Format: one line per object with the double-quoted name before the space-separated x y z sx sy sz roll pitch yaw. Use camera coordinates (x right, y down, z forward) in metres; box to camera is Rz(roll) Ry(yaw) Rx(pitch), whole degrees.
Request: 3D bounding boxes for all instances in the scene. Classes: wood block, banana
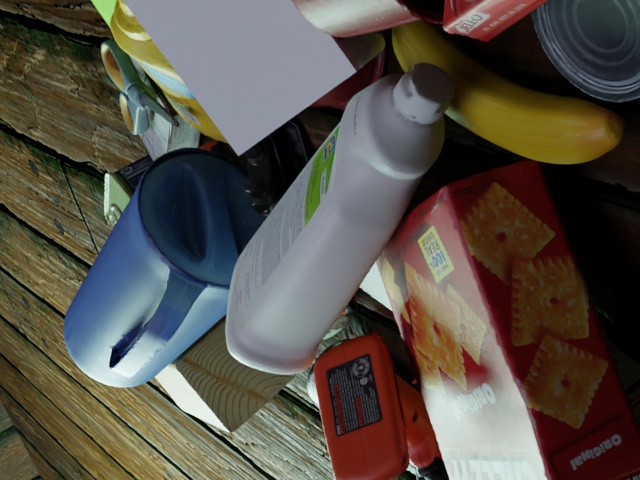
"wood block" -0.115 0.130 1.121 0.091 0.090 0.206 52 163 -11
"banana" 0.096 -0.083 0.601 0.198 0.037 0.069 41 173 40

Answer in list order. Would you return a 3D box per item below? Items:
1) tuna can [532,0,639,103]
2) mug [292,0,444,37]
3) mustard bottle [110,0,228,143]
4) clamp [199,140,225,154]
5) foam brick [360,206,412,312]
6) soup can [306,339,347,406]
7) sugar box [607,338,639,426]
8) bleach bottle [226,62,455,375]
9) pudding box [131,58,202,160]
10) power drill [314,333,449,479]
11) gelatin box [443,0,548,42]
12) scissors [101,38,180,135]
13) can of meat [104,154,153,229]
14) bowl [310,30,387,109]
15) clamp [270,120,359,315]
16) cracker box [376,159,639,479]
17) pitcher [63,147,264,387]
"tuna can" 0.143 -0.111 0.513 0.086 0.033 0.086 41 150 30
"mug" 0.034 -0.167 0.578 0.082 0.093 0.117 -3 76 51
"mustard bottle" -0.106 -0.139 0.800 0.096 0.058 0.191 39 176 20
"clamp" -0.069 0.008 1.007 0.165 0.036 0.210 27 140 52
"foam brick" 0.049 0.007 0.787 0.078 0.051 0.053 37 150 37
"soup can" 0.045 0.139 0.922 0.102 0.068 0.068 35 147 38
"sugar box" 0.216 0.147 0.659 0.176 0.048 0.093 40 149 29
"bleach bottle" 0.013 -0.014 0.672 0.251 0.068 0.102 127 153 -50
"pudding box" -0.144 -0.121 0.984 0.090 0.039 0.114 58 157 19
"power drill" 0.070 0.159 0.759 0.187 0.057 0.184 42 -152 -50
"gelatin box" 0.090 -0.150 0.514 0.073 0.030 0.089 156 122 -64
"scissors" -0.148 -0.108 0.911 0.202 0.016 0.096 51 156 46
"can of meat" -0.164 -0.045 1.063 0.057 0.083 0.102 49 153 16
"bowl" -0.027 -0.153 0.739 0.162 0.055 0.162 40 149 30
"clamp" -0.006 0.001 0.841 0.120 0.039 0.171 -78 -30 -58
"cracker box" 0.109 0.075 0.654 0.164 0.072 0.214 141 112 -73
"pitcher" -0.143 0.044 0.937 0.243 0.148 0.145 -46 66 46
